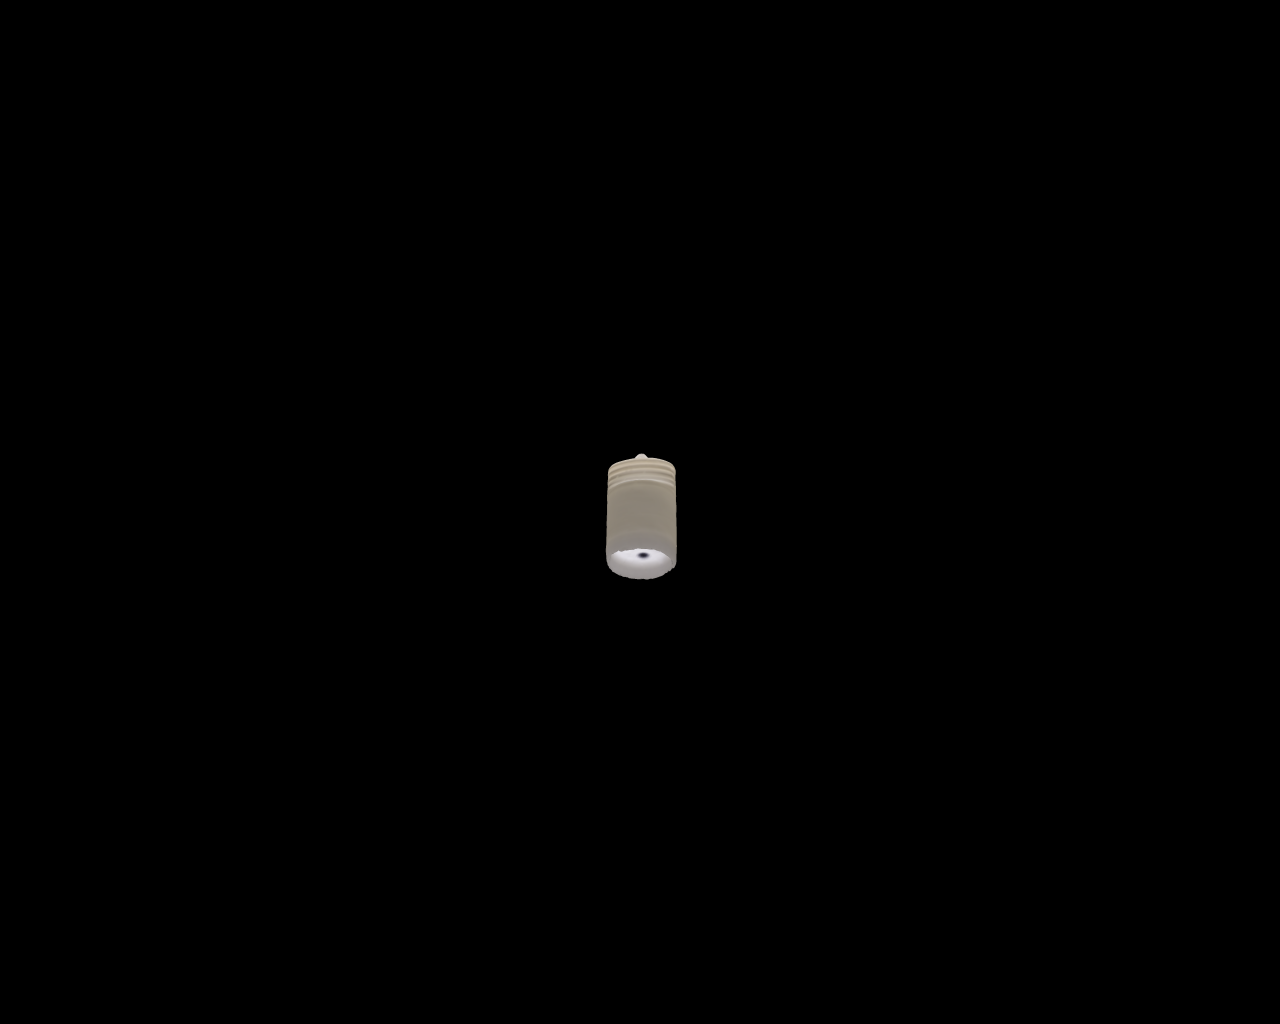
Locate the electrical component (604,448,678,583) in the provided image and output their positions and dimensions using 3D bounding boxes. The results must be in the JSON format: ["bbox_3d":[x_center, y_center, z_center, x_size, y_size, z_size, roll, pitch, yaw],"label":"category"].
[{"bbox_3d":[0.001,-0.003,0.650,0.043,0.081,0.043,0,-31,0],"label":"electrical component"}]
